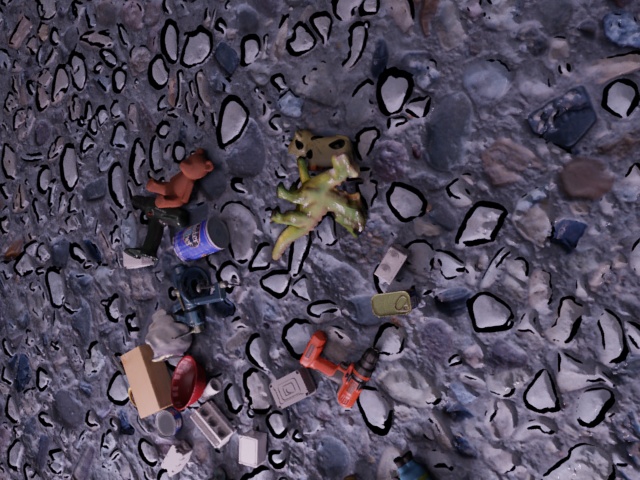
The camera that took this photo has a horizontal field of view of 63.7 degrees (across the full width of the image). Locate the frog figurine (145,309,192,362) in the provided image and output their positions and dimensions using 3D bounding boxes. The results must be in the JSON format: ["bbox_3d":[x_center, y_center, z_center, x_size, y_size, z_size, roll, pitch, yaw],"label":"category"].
[{"bbox_3d":[-0.476,0.289,1.614,0.137,0.121,0.162,-12,72,-7],"label":"frog figurine"}]

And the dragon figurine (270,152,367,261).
[{"bbox_3d":[0.004,-0.070,1.382,0.243,0.125,0.401,22,127,12],"label":"dragon figurine"}]
